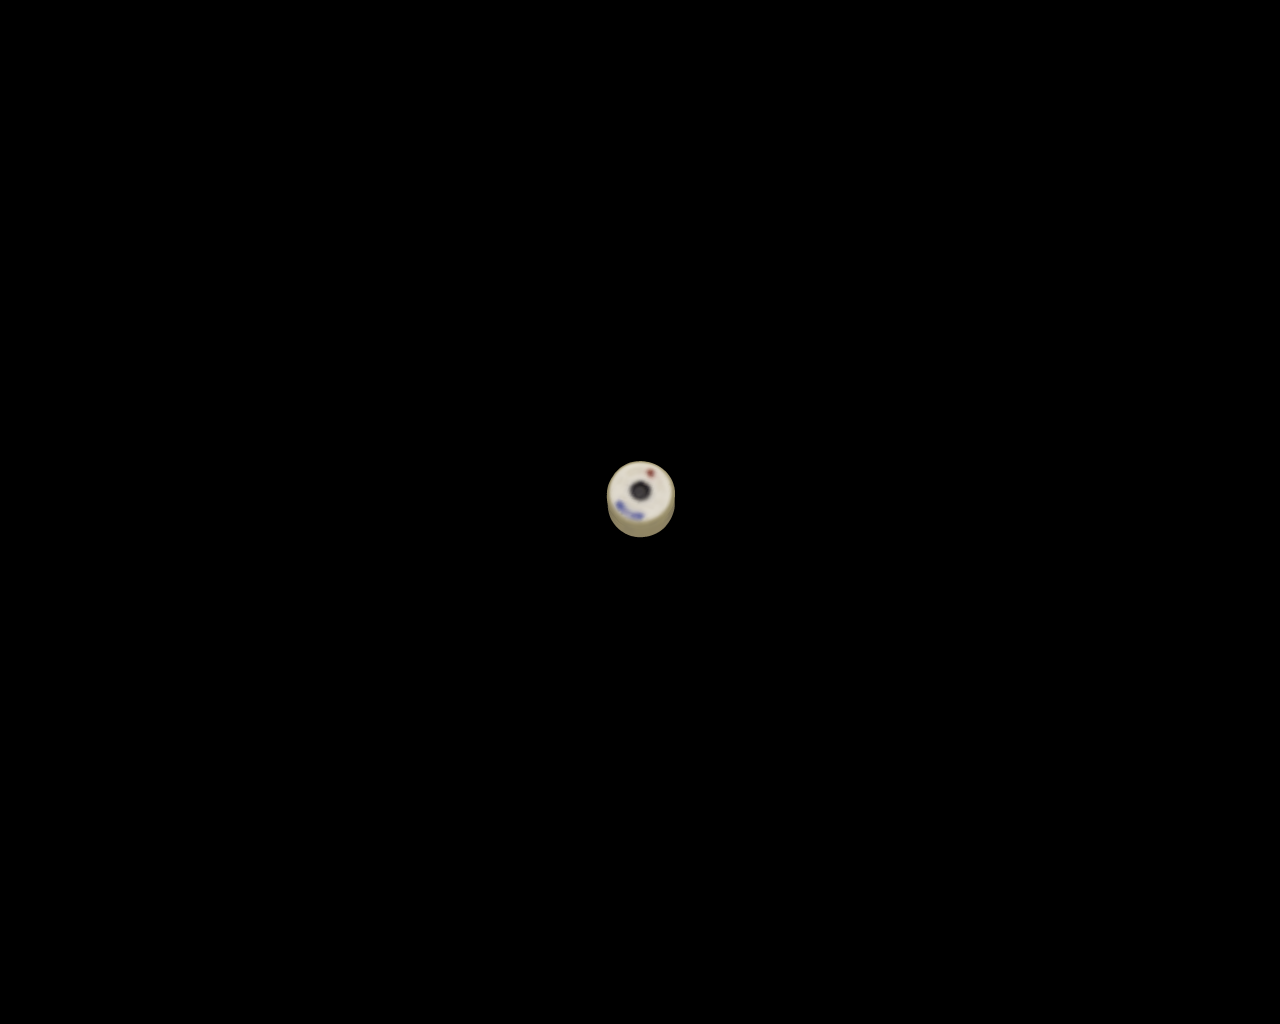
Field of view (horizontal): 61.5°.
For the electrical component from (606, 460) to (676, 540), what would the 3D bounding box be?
[{"bbox_3d":[0.001,-0.003,0.650,0.040,0.040,0.078,0,-17,0],"label":"electrical component"}]
